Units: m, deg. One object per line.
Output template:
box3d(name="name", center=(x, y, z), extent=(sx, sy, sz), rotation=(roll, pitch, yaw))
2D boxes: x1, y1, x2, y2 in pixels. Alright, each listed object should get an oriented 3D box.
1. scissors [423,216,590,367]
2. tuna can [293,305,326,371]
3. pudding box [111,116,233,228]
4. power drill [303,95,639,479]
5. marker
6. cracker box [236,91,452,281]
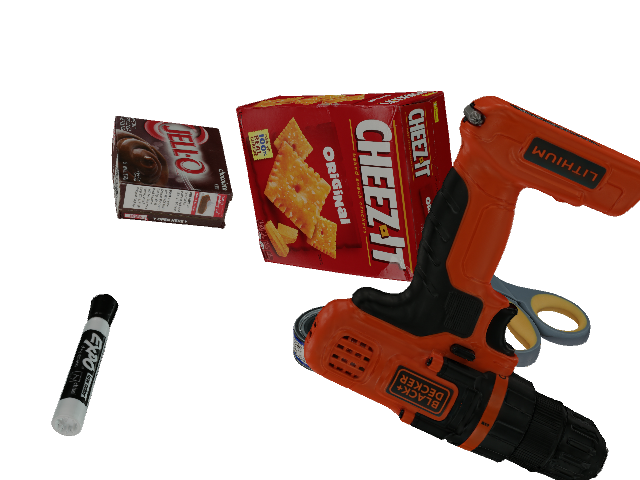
box3d(name="scissors", center=(0.149, 0.033, 0.858), extent=(0.096, 0.016, 0.202), rotation=(-1, 33, -7))
box3d(name="tuna can", center=(0.013, 0.104, 1.134), extent=(0.086, 0.034, 0.086), rotation=(-1, 29, 0))
box3d(name="pudding box", center=(-0.123, -0.057, 0.873), extent=(0.090, 0.039, 0.113), rotation=(5, 35, -16))
box3d(name="power drill", center=(0.106, 0.029, 0.588), extent=(0.184, 0.188, 0.057), rotation=(25, 12, -5))
box3d(name="marker", center=(-0.153, 0.077, 0.699), extent=(0.020, 0.020, 0.121), rotation=(0, 37, 3))
box3d(name="cracker box", center=(0.023, -0.053, 1.006), extent=(0.071, 0.164, 0.214), rotation=(-22, 20, -41))
